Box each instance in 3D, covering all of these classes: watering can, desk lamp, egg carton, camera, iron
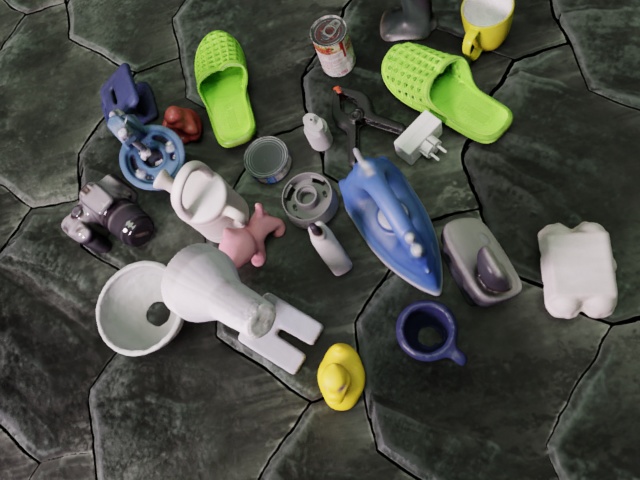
[{"bbox_3d":[-0.207,-0.070,0.986,0.172,0.194,0.101,2,73,14],"label":"watering can"},{"bbox_3d":[-0.119,0.107,0.898,0.202,0.214,0.118,27,81,20],"label":"desk lamp"},{"bbox_3d":[0.393,0.046,0.874,0.107,0.069,0.150,-4,72,12],"label":"egg carton"},{"bbox_3d":[-0.391,-0.037,1.070,0.136,0.101,0.143,36,84,21],"label":"camera"},{"bbox_3d":[0.123,-0.033,0.925,0.118,0.142,0.258,-32,68,2],"label":"iron"}]

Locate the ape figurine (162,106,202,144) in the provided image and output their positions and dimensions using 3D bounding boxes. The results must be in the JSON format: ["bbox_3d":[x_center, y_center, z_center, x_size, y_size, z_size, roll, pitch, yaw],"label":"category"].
[{"bbox_3d":[-0.271,-0.228,1.107,0.077,0.092,0.076,31,82,21],"label":"ape figurine"}]

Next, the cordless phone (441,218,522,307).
[{"bbox_3d":[0.240,0.019,0.857,0.094,0.185,0.147,-30,68,3],"label":"cordless phone"}]

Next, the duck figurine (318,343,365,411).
[{"bbox_3d":[0.028,0.213,0.899,0.077,0.086,0.104,-1,73,13],"label":"duck figurine"}]

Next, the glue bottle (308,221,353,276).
[{"bbox_3d":[0.008,0.003,0.923,0.037,0.173,0.078,-32,68,2],"label":"glue bottle"}]

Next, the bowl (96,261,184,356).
[{"bbox_3d":[-0.301,0.125,1.011,0.167,0.075,0.167,-4,72,12],"label":"bowl"}]

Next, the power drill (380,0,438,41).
[{"bbox_3d":[0.140,-0.449,1.018,0.229,0.209,0.075,1,73,14],"label":"power drill"}]

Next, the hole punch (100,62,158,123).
[{"bbox_3d":[-0.396,-0.283,1.155,0.101,0.091,0.108,-25,69,5],"label":"hole punch"}]

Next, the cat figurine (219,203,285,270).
[{"bbox_3d":[-0.126,-0.005,0.988,0.067,0.118,0.128,26,80,20],"label":"cat figurine"}]

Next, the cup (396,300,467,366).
[{"bbox_3d":[0.177,0.152,0.878,0.117,0.095,0.092,39,85,21],"label":"cup"}]

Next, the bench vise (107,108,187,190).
[{"bbox_3d":[-0.338,-0.171,1.036,0.207,0.220,0.121,27,81,20],"label":"bench vise"}]
